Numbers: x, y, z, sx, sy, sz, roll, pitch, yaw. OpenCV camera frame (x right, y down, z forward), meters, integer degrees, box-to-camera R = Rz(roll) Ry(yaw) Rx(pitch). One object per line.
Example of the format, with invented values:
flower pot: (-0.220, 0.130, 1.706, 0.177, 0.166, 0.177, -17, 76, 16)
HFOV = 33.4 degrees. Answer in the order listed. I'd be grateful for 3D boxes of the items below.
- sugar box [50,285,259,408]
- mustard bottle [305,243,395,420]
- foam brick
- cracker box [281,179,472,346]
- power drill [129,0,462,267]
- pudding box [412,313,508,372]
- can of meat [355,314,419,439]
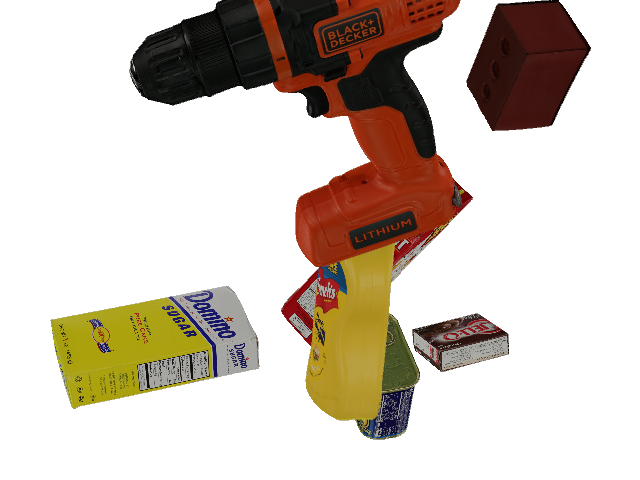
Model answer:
sugar box: (-0.154, 0.096, 0.990, 0.176, 0.048, 0.093, -13, 35, -16)
mustard bottle: (0.026, 0.041, 0.858, 0.058, 0.192, 0.096, 1, 18, -14)
foam brick: (0.144, -0.123, 0.751, 0.051, 0.053, 0.078, -9, -35, -19)
cracker box: (0.065, 0.016, 1.277, 0.214, 0.072, 0.163, -49, -9, 34)
power drill: (0.001, -0.070, 0.620, 0.184, 0.057, 0.187, -18, -44, 0)
pudding box: (0.202, 0.146, 1.539, 0.113, 0.039, 0.090, -14, 19, -17)
can of meat: (0.057, 0.137, 1.072, 0.057, 0.084, 0.102, -9, 44, -13)
